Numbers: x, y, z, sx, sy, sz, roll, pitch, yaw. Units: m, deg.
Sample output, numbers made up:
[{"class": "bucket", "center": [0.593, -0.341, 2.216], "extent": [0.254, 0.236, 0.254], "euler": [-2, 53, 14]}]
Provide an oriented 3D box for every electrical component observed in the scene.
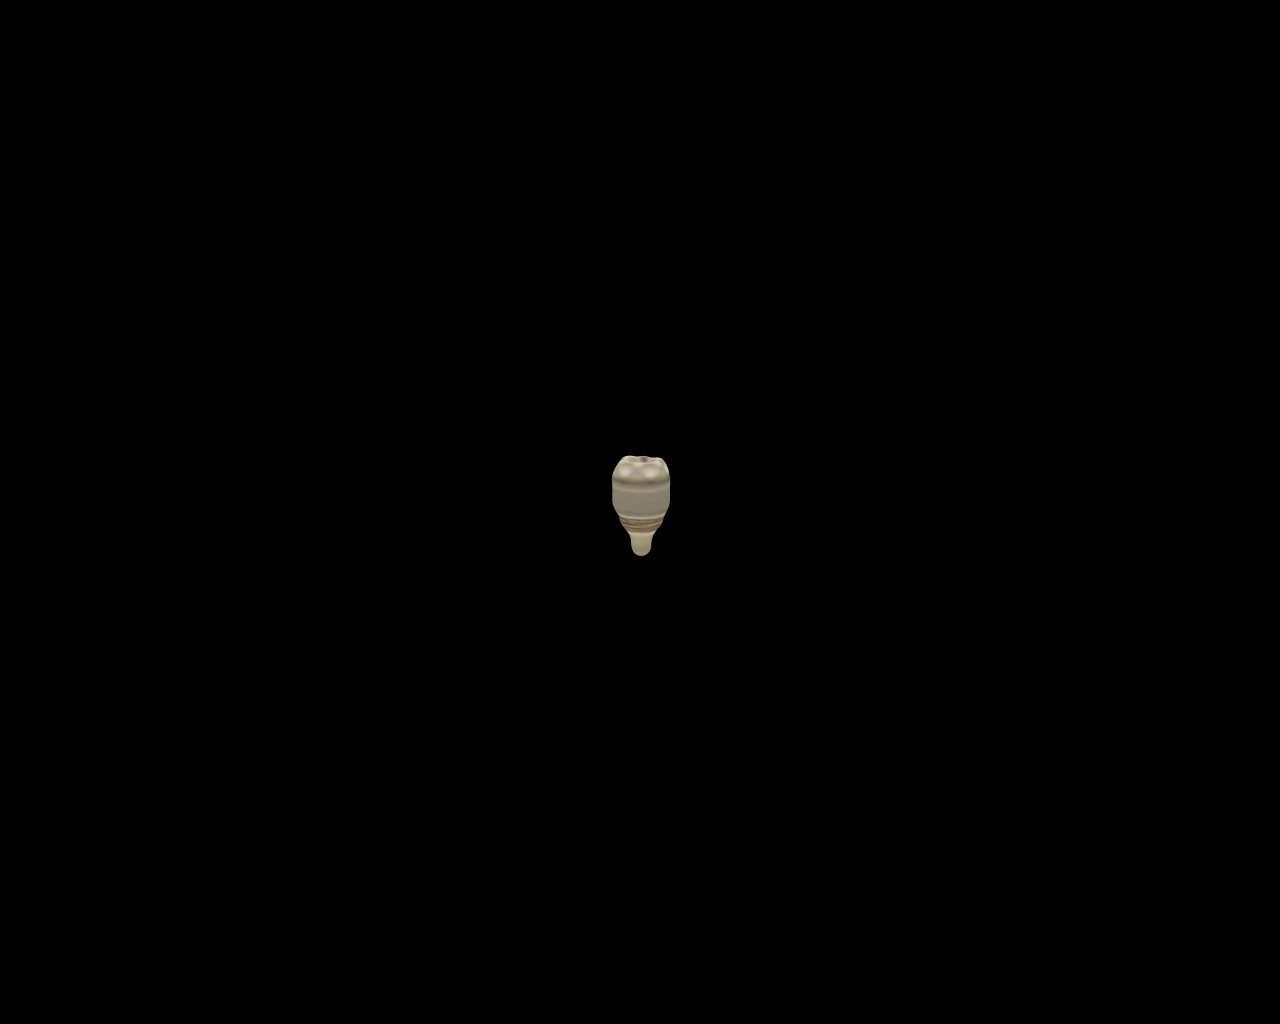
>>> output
[{"class": "electrical component", "center": [0.001, -0.003, 0.650], "extent": [0.035, 0.061, 0.035], "euler": [0, 15, 0]}]
